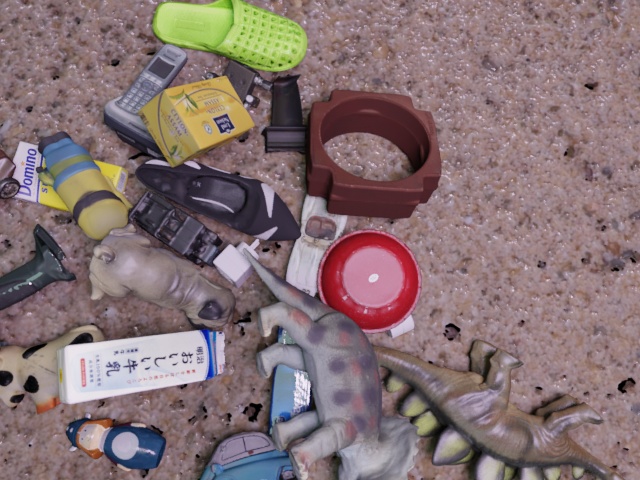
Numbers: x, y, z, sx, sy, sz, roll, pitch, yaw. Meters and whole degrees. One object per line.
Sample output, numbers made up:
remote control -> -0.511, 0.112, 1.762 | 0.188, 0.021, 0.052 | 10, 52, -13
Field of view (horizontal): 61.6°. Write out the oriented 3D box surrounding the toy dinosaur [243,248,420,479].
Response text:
toy dinosaur -> 0.019, 0.187, 0.746 | 0.192, 0.131, 0.404 | -7, 77, -23

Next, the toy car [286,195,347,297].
toy car -> -0.002, -0.003, 0.864 | 0.074, 0.056, 0.201 | 13, 79, 1

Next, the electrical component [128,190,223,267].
electrical component -> -0.215, -0.010, 0.832 | 0.134, 0.115, 0.058 | 33, 82, 7

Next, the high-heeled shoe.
high-heeled shoe -> -0.153, -0.062, 0.809 | 0.249, 0.145, 0.086 | 25, 101, 23

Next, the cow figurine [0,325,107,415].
cow figurine -> -0.414, 0.189, 0.806 | 0.195, 0.085, 0.127 | -25, 87, -3

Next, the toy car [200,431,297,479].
toy car -> -0.106, 0.331, 0.778 | 0.162, 0.109, 0.103 | -15, 62, -13

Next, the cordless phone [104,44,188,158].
cordless phone -> -0.249, -0.227, 0.891 | 0.147, 0.088, 0.184 | 29, 76, 5

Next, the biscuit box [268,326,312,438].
biscuit box -> -0.039, 0.194, 0.823 | 0.063, 0.059, 0.202 | 5, 80, -1

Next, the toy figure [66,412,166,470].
toy figure -> -0.310, 0.298, 0.803 | 0.155, 0.057, 0.064 | 13, 41, 3

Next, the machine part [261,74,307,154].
machine part -> -0.059, -0.214, 0.913 | 0.084, 0.039, 0.139 | 1, 81, 5

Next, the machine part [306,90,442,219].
machine part -> 0.079, -0.135, 0.845 | 0.201, 0.087, 0.201 | 3, 56, -6

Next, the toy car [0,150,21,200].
toy car -> -0.554, -0.056, 0.843 | 0.089, 0.053, 0.202 | 46, 102, 12

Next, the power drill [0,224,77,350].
power drill -> -0.491, 0.065, 0.810 | 0.207, 0.085, 0.232 | -33, 47, -20

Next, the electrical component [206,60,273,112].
electrical component -> -0.141, -0.258, 0.907 | 0.102, 0.045, 0.078 | 36, 113, 3

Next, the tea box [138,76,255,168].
tea box -> -0.184, -0.186, 0.827 | 0.068, 0.170, 0.098 | -26, 102, 29

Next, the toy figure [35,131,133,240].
toy figure -> -0.360, -0.079, 0.808 | 0.082, 0.089, 0.180 | -33, 88, 2

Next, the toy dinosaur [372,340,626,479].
toy dinosaur -> 0.233, 0.252, 0.798 | 0.472, 0.105, 0.198 | 31, 84, 12

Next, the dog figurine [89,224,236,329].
dog figurine -> -0.223, 0.064, 0.794 | 0.191, 0.172, 0.121 | 21, 90, 10
